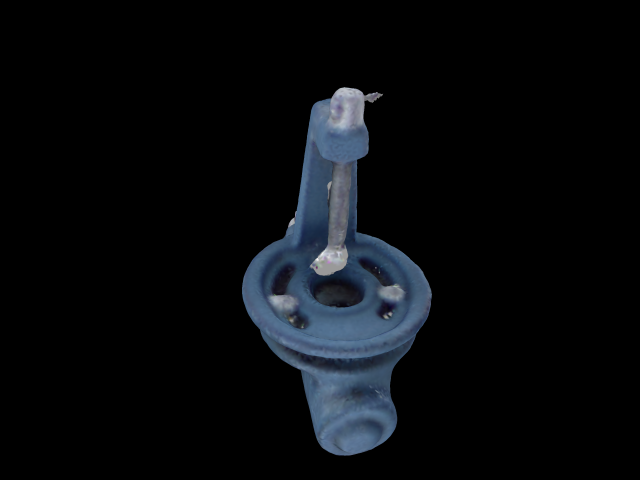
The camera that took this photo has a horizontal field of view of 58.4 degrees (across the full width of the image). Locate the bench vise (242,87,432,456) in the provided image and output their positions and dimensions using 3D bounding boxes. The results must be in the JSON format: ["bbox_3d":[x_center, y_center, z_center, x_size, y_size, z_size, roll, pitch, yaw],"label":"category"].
[{"bbox_3d":[-0.007,0.003,0.395,0.122,0.220,0.206,-11,23,-27],"label":"bench vise"}]
